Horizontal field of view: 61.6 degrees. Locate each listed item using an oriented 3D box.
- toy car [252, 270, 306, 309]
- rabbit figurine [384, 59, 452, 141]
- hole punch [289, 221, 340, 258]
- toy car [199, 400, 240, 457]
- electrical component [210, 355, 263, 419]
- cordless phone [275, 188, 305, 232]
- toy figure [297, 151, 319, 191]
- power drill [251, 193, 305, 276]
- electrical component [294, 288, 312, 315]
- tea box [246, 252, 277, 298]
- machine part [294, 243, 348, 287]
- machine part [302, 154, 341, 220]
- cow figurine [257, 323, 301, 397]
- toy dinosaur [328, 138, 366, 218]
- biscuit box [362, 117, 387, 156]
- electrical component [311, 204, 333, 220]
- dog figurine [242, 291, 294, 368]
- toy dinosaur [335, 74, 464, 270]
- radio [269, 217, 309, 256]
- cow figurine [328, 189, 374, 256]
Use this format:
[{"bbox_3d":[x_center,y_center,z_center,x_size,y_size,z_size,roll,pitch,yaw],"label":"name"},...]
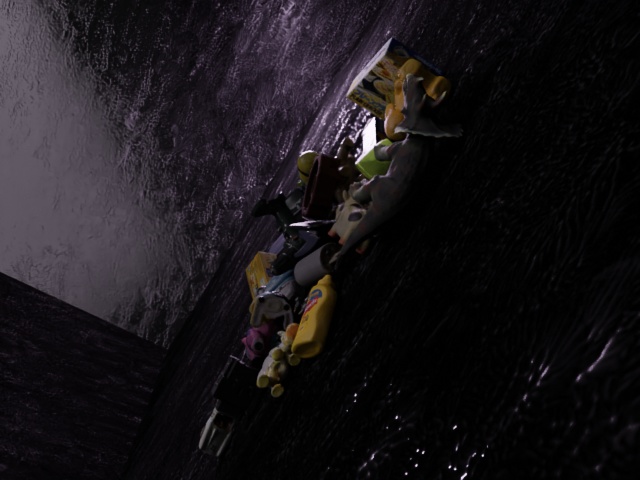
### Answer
[{"bbox_3d":[-0.091,0.151,1.434,0.161,0.109,0.103,-46,38,0],"label":"toy car"},{"bbox_3d":[0.199,-0.306,1.245,0.173,0.122,0.162,-62,9,-4],"label":"rabbit figurine"},{"bbox_3d":[-0.003,-0.004,1.364,0.116,0.142,0.092,-3,93,45],"label":"hole punch"},{"bbox_3d":[-0.246,0.457,1.398,0.201,0.073,0.056,-65,11,-17],"label":"toy car"},{"bbox_3d":[-0.202,0.370,1.331,0.134,0.115,0.058,-65,10,-15],"label":"electrical component"},{"bbox_3d":[-0.061,-0.050,1.573,0.146,0.088,0.184,-39,38,19],"label":"cordless phone"},{"bbox_3d":[-0.029,-0.199,1.612,0.180,0.089,0.082,109,180,-74],"label":"toy figure"},{"bbox_3d":[-0.095,-0.023,1.446,0.232,0.207,0.086,-26,-26,-39],"label":"power drill"},{"bbox_3d":[-0.025,0.148,1.288,0.078,0.045,0.102,-64,14,-7],"label":"electrical component"},{"bbox_3d":[-0.163,0.130,1.636,0.098,0.068,0.170,-50,42,33],"label":"tea box"},{"bbox_3d":[0.000,0.063,1.304,0.243,0.079,0.079,-36,28,62],"label":"machine part"},{"bbox_3d":[0.001,-0.133,1.368,0.179,0.056,0.179,-165,90,-79],"label":"machine part"},{"bbox_3d":[-0.086,0.267,1.234,0.167,0.068,0.098,-61,8,-6],"label":"cow figurine"},{"bbox_3d":[0.067,-0.187,1.515,0.198,0.105,0.471,-54,10,38],"label":"toy dinosaur"},{"bbox_3d":[0.153,-0.253,1.418,0.059,0.063,0.203,-51,17,29],"label":"biscuit box"},{"bbox_3d":[0.000,-0.058,1.603,0.119,0.048,0.075,-34,30,58],"label":"electrical component"},{"bbox_3d":[-0.143,0.233,1.379,0.219,0.108,0.191,146,127,-69],"label":"dog figurine"},{"bbox_3d":[0.155,-0.114,1.052,0.404,0.131,0.192,-68,14,-5],"label":"toy dinosaur"},{"bbox_3d":[-0.101,0.028,1.741,0.229,0.073,0.131,-44,20,44],"label":"radio"},{"bbox_3d":[0.079,-0.049,1.232,0.127,0.085,0.195,-58,17,5],"label":"cow figurine"}]
